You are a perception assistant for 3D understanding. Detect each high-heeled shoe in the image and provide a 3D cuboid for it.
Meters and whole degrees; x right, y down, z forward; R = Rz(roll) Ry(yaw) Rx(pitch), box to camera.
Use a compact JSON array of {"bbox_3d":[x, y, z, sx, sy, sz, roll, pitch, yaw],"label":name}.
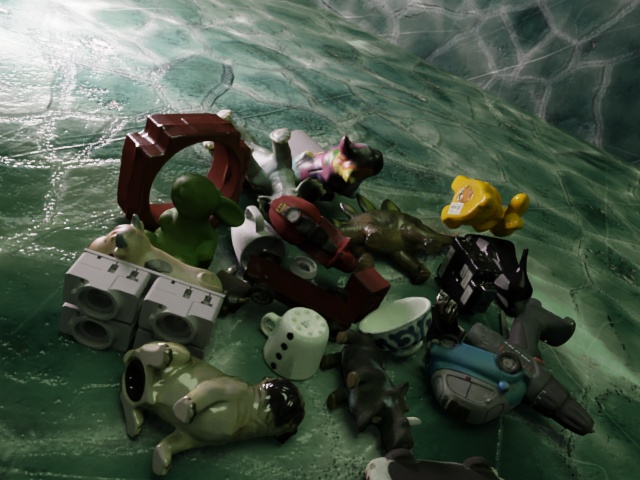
[{"bbox_3d":[0.378,0.069,1.175,0.086,0.145,0.249,10,6,-17],"label":"high-heeled shoe"}]

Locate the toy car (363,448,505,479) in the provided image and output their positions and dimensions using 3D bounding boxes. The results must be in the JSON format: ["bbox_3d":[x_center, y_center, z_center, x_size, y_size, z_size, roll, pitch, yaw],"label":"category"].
[{"bbox_3d":[0.153,0.311,0.672,0.202,0.056,0.074,13,28,-18],"label":"toy car"}]

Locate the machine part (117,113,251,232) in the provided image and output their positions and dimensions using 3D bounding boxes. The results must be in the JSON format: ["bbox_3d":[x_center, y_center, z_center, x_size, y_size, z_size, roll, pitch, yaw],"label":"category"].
[{"bbox_3d":[-0.229,-0.109,0.905,0.201,0.201,0.087,-15,45,-43],"label":"machine part"}]

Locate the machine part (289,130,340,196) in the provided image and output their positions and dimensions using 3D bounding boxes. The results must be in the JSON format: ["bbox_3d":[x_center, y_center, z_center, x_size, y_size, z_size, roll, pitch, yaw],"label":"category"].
[{"bbox_3d":[-0.014,-0.184,1.258,0.079,0.079,0.243,-10,45,-40],"label":"machine part"}]

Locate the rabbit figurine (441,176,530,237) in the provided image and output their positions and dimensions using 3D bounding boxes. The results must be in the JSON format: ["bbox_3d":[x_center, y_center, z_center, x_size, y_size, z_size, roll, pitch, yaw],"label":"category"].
[{"bbox_3d":[0.384,-0.064,1.190,0.173,0.162,0.122,32,70,-31],"label":"rabbit figurine"}]

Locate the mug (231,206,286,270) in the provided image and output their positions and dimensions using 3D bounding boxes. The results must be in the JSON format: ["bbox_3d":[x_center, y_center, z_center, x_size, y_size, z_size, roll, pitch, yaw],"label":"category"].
[{"bbox_3d":[-0.117,-0.009,0.926,0.081,0.109,0.107,-18,37,-19],"label":"mug"}]

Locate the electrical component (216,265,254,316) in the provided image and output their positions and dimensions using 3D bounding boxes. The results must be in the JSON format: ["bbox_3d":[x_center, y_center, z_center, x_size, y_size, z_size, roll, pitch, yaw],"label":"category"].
[{"bbox_3d":[-0.135,0.075,0.842,0.078,0.045,0.102,34,34,13],"label":"electrical component"}]

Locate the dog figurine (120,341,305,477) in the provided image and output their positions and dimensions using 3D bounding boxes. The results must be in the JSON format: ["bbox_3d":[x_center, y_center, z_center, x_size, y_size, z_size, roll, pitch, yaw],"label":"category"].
[{"bbox_3d":[-0.128,0.184,0.662,0.190,0.121,0.172,6,37,-49],"label":"dog figurine"}]

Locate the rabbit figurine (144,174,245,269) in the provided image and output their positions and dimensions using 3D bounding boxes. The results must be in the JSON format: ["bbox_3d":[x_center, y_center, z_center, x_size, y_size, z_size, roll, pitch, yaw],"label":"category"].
[{"bbox_3d":[-0.191,-0.026,0.837,0.121,0.170,0.159,39,37,22],"label":"rabbit figurine"}]

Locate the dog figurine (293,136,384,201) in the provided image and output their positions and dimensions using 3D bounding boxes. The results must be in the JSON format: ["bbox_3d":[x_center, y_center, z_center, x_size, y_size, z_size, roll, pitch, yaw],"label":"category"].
[{"bbox_3d":[0.025,-0.143,1.075,0.192,0.108,0.219,-3,-2,0],"label":"dog figurine"}]

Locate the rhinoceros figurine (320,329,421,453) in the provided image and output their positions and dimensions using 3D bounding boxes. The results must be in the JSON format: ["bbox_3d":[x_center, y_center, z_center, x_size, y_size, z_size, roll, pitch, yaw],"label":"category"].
[{"bbox_3d":[0.071,0.212,0.756,0.112,0.073,0.190,17,29,-29],"label":"rhinoceros figurine"}]

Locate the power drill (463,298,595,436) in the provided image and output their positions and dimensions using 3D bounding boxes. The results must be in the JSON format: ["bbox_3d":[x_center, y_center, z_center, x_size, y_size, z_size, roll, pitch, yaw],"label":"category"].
[{"bbox_3d":[0.371,0.201,0.916,0.232,0.085,0.207,32,45,20],"label":"power drill"}]

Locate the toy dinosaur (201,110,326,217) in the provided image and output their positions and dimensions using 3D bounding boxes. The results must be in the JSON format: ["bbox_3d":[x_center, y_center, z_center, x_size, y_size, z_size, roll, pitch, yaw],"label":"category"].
[{"bbox_3d":[-0.133,-0.144,1.086,0.131,0.191,0.405,-37,44,-17],"label":"toy dinosaur"}]

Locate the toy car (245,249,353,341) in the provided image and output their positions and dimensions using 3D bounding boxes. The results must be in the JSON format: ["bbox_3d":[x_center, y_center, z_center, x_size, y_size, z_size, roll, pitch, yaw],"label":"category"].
[{"bbox_3d":[-0.033,0.088,0.845,0.202,0.053,0.089,29,45,-23],"label":"toy car"}]

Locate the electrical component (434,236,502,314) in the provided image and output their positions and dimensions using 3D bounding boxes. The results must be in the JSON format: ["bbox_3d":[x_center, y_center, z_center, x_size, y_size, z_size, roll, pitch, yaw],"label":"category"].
[{"bbox_3d":[0.285,0.076,1.034,0.058,0.114,0.134,4,37,-19],"label":"electrical component"}]

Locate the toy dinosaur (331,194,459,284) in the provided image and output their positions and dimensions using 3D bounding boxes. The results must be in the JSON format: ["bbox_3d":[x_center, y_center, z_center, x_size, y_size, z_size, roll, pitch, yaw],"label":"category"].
[{"bbox_3d":[0.158,-0.012,1.095,0.471,0.105,0.199,12,29,-36],"label":"toy dinosaur"}]

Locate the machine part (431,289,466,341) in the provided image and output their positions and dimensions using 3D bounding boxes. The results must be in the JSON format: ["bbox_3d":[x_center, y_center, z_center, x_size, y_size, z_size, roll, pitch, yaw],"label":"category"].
[{"bbox_3d":[0.213,0.134,0.909,0.039,0.138,0.084,-36,61,-7],"label":"machine part"}]

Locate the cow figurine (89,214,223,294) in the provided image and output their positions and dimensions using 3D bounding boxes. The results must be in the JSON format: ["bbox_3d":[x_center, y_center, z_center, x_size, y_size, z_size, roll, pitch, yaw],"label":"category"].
[{"bbox_3d":[-0.229,0.049,0.748,0.195,0.127,0.085,24,30,-4],"label":"cow figurine"}]

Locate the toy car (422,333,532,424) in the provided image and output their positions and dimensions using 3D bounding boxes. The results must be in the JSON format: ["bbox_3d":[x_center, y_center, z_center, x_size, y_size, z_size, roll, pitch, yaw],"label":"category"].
[{"bbox_3d":[0.228,0.218,0.811,0.162,0.109,0.103,21,50,12],"label":"toy car"}]

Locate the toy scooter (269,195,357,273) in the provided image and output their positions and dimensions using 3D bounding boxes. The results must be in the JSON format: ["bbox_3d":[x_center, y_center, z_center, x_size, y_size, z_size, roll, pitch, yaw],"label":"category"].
[{"bbox_3d":[-0.002,-0.003,0.873,0.184,0.075,0.135,40,-2,-15],"label":"toy scooter"}]
